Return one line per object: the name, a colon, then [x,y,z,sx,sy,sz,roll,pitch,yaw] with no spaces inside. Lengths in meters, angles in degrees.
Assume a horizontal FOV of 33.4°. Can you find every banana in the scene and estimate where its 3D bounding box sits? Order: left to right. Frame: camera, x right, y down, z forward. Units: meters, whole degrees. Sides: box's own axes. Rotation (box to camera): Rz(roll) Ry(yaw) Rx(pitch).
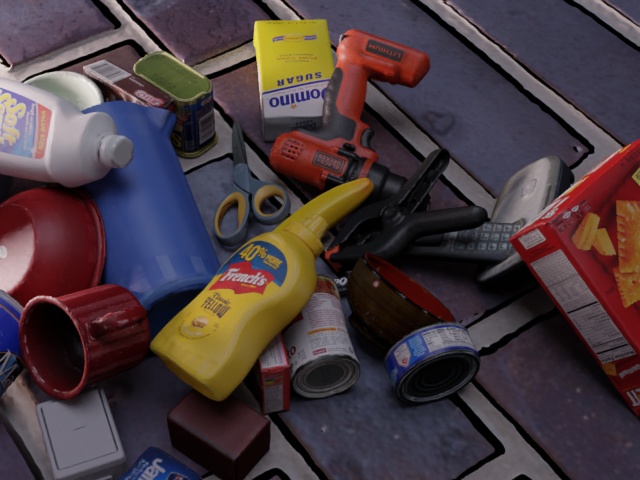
banana: [-0.022,0.002,1.103,0.070,0.037,0.197,9,47,47]

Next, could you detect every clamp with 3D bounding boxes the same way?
clamp: [0.082,-0.027,1.104,0.171,0.039,0.120,-23,37,12]

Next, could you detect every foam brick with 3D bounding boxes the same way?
foam brick: [-0.090,0.173,0.955,0.078,0.053,0.051,29,54,20]

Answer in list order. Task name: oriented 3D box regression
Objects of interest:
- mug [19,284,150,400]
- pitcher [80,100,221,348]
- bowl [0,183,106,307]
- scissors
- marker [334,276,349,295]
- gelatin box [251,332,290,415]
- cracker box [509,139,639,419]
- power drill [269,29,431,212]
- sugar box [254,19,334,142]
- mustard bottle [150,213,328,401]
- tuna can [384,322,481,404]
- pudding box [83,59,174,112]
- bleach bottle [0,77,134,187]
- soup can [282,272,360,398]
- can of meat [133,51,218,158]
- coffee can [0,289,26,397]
mug: [-0.198,0.081,0.941,0.081,0.117,0.093,-17,80,-50]
pitcher: [-0.188,-0.008,1.072,0.144,0.149,0.243,-7,51,-29]
bowl: [-0.282,0.015,1.022,0.162,0.055,0.162,-10,73,32]
scissors: [-0.070,-0.073,1.180,0.096,0.016,0.201,-9,45,20]
marker: [0.010,0.049,1.089,0.121,0.020,0.020,-10,50,-11]
gelatin box: [-0.051,0.106,1.000,0.030,0.073,0.089,-9,50,-10]
cracker box: [0.308,0.034,1.018,0.164,0.072,0.214,-36,89,-28]
power drill: [0.057,-0.128,1.183,0.184,0.057,0.187,21,73,4]
sugar box: [-0.028,-0.195,1.284,0.093,0.048,0.176,-4,48,-6]
mustard bottle: [-0.059,0.050,0.956,0.191,0.058,0.096,-48,39,-17]
tuna can: [0.105,0.115,0.990,0.086,0.086,0.034,-12,52,-13]
pudding box: [-0.216,-0.139,1.197,0.114,0.090,0.039,34,44,26]
bleach bottle: [-0.281,-0.110,1.052,0.251,0.068,0.102,12,77,33]
soup can: [-0.004,0.091,1.020,0.068,0.068,0.102,-8,50,-10]
can of meat: [-0.166,-0.156,1.219,0.102,0.084,0.057,34,55,24]
coffee can: [-0.332,0.117,0.961,0.103,0.103,0.140,22,51,16]
